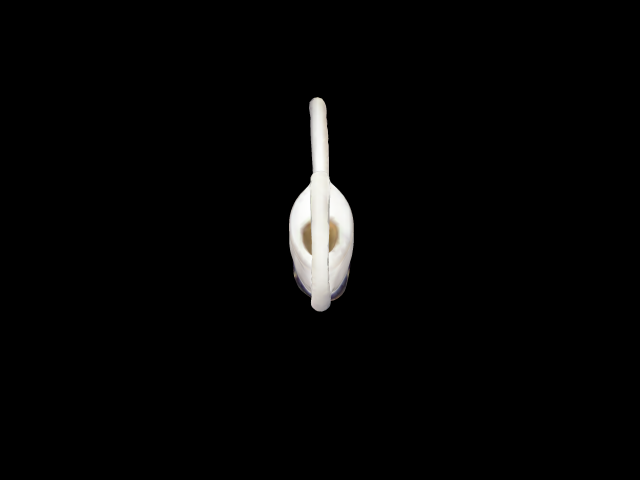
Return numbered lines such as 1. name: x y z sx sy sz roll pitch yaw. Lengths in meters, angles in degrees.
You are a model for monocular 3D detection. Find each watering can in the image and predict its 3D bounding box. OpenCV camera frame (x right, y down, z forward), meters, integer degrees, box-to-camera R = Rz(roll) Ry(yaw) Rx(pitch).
1. watering can: 0.003 -0.043 0.850 0.104 0.355 0.220 0 -27 0
